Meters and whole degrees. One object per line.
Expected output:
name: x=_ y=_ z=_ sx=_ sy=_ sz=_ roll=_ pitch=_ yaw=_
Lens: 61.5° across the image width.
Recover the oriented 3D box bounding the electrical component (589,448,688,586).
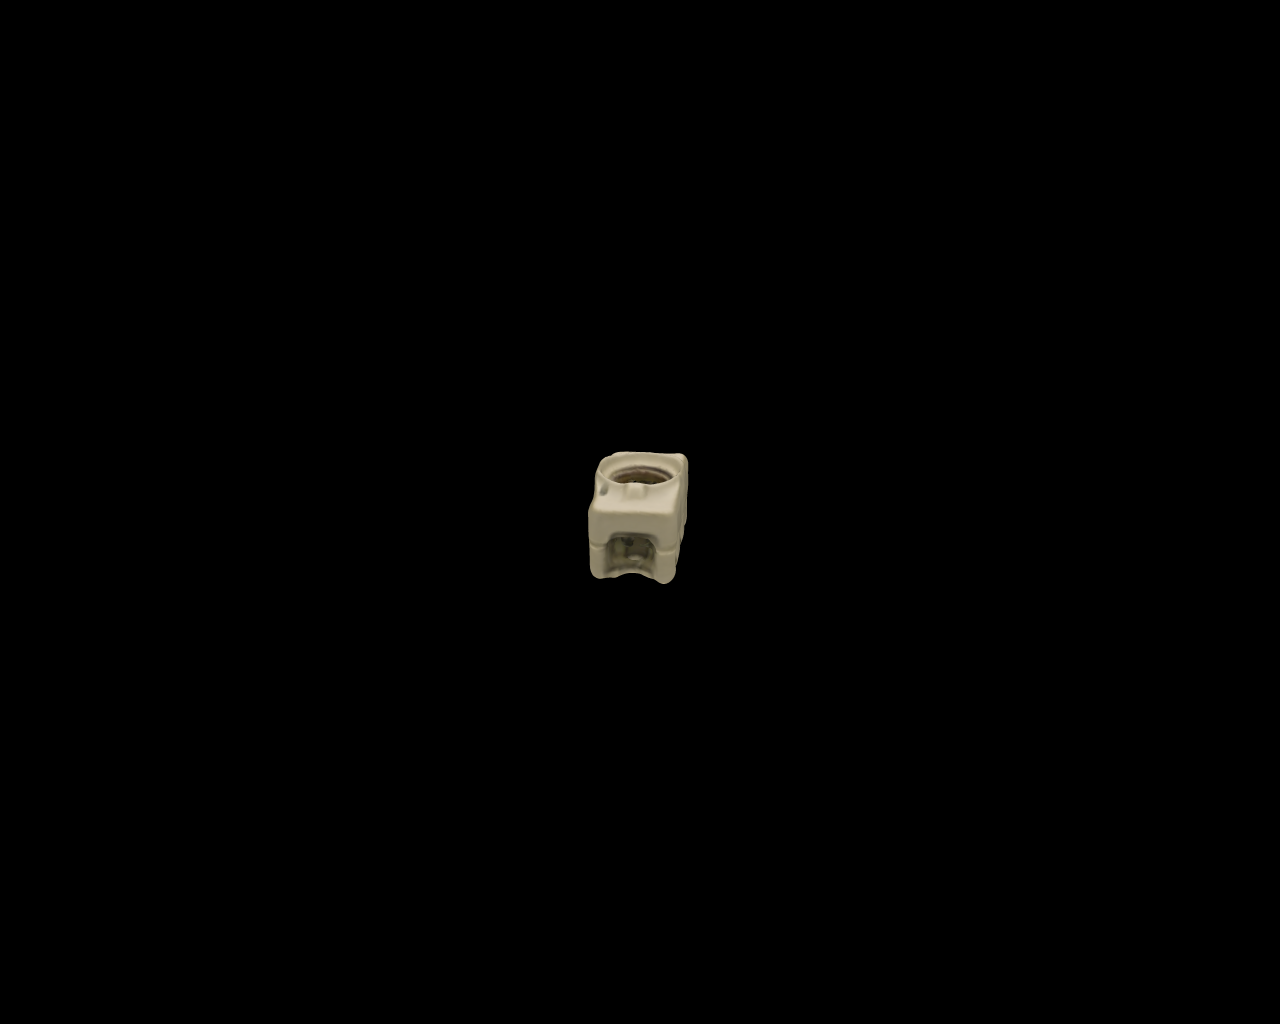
electrical component: x=0.001 y=-0.003 z=0.650 sx=0.050 sy=0.055 sz=0.090 roll=3 pitch=26 yaw=7
